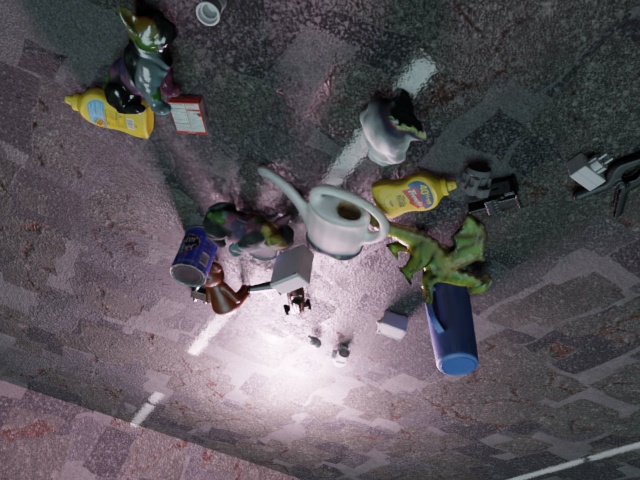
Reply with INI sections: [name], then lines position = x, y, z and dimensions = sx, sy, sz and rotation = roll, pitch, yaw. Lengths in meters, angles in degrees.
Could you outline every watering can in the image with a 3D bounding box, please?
[watering can]
position = 0.004, -0.065, 1.284
dimensions = 0.349, 0.106, 0.219
rotation = 22, 142, 11

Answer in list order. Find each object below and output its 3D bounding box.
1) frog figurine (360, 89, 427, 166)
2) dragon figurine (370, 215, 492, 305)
[frog figurine]
position = 0.131, -0.217, 1.074
dimensions = 0.138, 0.124, 0.157
rotation = 53, 141, 3
[dragon figurine]
position = 0.304, 0.014, 1.319
dimensions = 0.241, 0.125, 0.405
rotation = -32, 113, 16
